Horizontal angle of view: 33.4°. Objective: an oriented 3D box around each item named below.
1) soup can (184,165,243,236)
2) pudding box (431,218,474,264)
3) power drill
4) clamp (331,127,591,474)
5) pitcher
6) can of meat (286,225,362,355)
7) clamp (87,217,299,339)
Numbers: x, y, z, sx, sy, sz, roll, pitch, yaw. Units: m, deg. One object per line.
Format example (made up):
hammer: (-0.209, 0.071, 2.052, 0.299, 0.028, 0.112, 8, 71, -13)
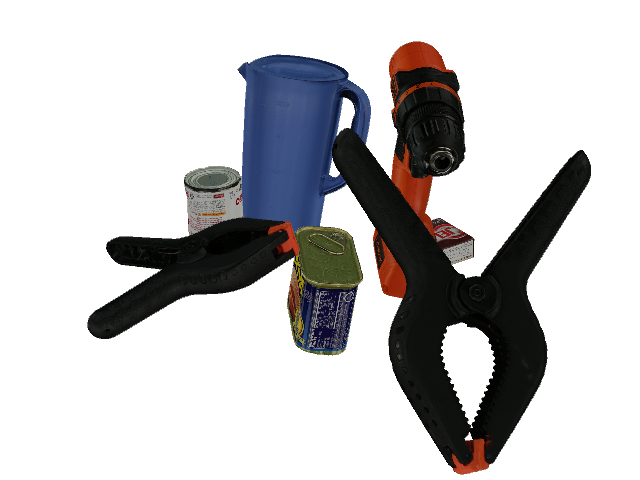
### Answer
soup can: (-0.124, -0.029, 1.255, 0.068, 0.102, 0.068, -1, 28, 0)
pudding box: (0.161, 0.010, 1.607, 0.113, 0.039, 0.090, -20, 29, -23)
power drill: (0.081, -0.048, 0.870, 0.057, 0.188, 0.184, 3, 33, -2)
clamp: (0.077, 0.029, 0.633, 0.164, 0.210, 0.036, 10, -18, -7)
pitcher: (-0.033, -0.114, 1.404, 0.144, 0.243, 0.149, -2, 24, -22)
can of meat: (0.001, 0.048, 1.020, 0.057, 0.084, 0.102, 3, 31, -10)
clamp: (-0.104, 0.025, 0.837, 0.172, 0.039, 0.120, -12, 39, 16)
